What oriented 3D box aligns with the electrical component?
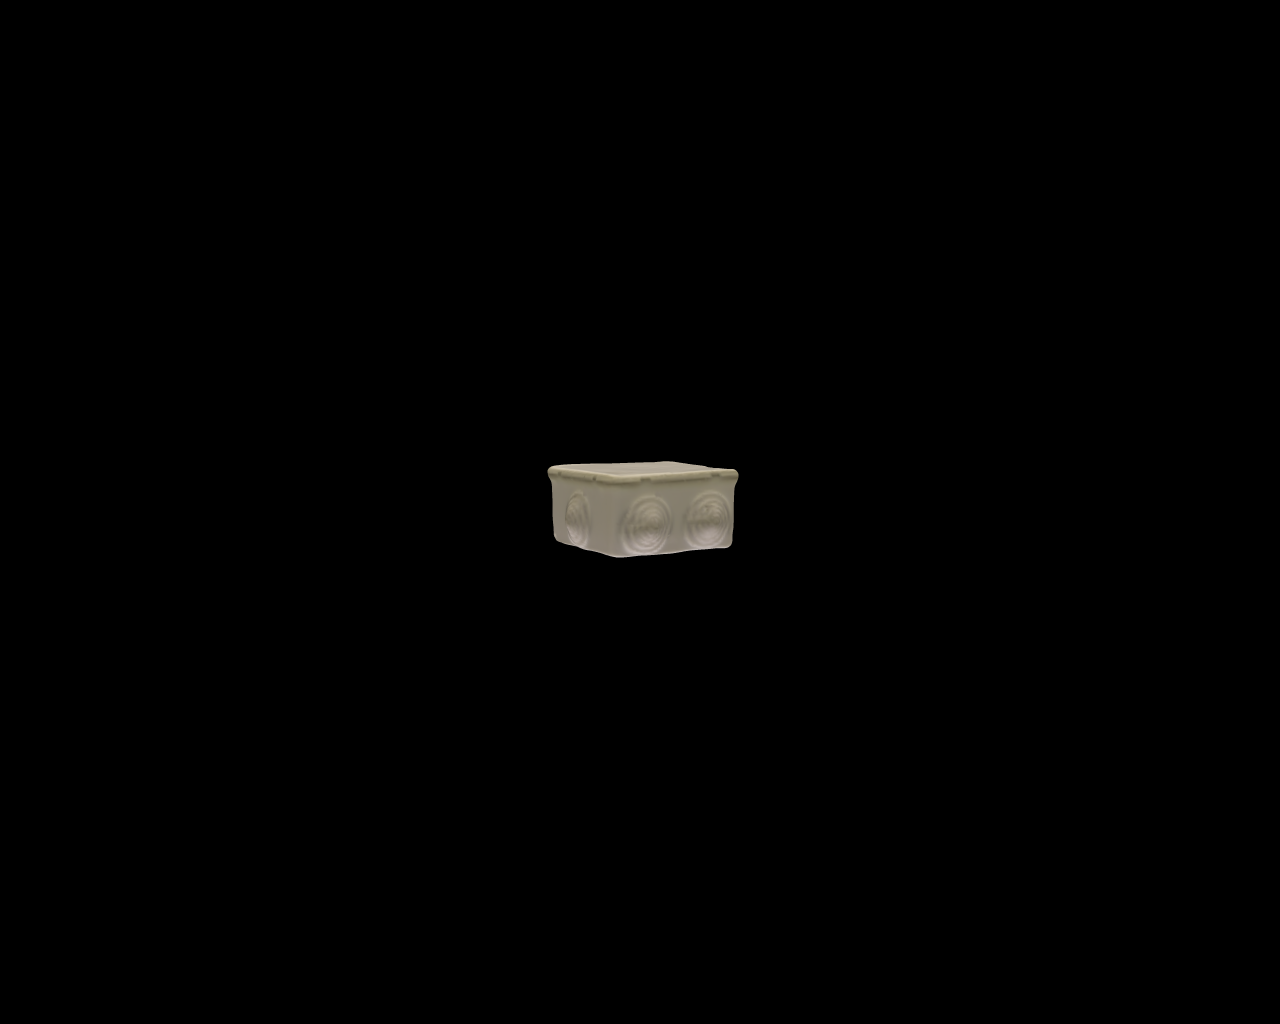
[{"bbox_3d":[0.001,-0.003,0.650,0.100,0.048,0.100,-4,8,-29],"label":"electrical component"}]
